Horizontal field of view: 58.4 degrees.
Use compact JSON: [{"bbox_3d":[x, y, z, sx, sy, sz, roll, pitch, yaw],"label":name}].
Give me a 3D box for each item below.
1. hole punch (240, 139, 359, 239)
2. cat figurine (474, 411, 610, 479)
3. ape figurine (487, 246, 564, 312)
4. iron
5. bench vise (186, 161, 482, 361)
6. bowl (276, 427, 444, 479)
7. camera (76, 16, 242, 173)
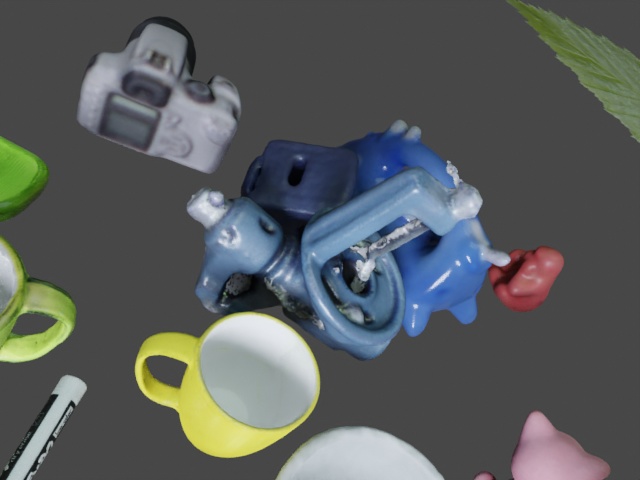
[{"bbox_3d":[-0.023,-0.051,0.566,0.101,0.091,0.108,26,46,-14],"label":"hole punch"},{"bbox_3d":[0.189,0.217,0.479,0.067,0.117,0.128,20,48,-19],"label":"cat figurine"},{"bbox_3d":[0.247,0.039,0.676,0.076,0.092,0.078,50,45,10],"label":"ape figurine"},{"bbox_3d":[0.093,-0.038,0.598,0.119,0.141,0.258,-6,60,-36],"label":"iron"},{"bbox_3d":[0.005,0.011,0.445,0.208,0.219,0.121,13,50,-25],"label":"bench vise"},{"bbox_3d":[0.022,0.222,0.395,0.168,0.074,0.167,18,48,-21],"label":"bowl"},{"bbox_3d":[-0.145,-0.160,0.564,0.143,0.100,0.137,19,48,-20],"label":"camera"}]
